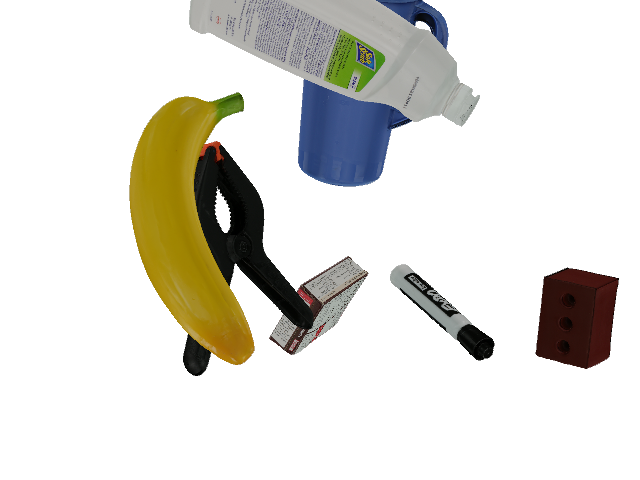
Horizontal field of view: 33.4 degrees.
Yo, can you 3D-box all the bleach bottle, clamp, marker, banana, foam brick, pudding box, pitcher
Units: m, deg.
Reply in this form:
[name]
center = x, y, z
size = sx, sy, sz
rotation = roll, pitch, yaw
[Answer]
[bleach bottle]
center = 0.014, -0.164, 0.885
size = 0.251, 0.068, 0.103
rotation = 31, -35, 8
[clamp]
center = -0.077, 0.011, 1.014
size = 0.036, 0.210, 0.164
rotation = -8, 0, 42
[marker]
center = 0.090, 0.053, 0.793
size = 0.020, 0.020, 0.121
rotation = 0, 26, -30
[banana]
center = -0.076, -0.018, 0.615
size = 0.069, 0.198, 0.037
rotation = -2, -35, -4
[foam brick]
center = 0.232, 0.070, 0.967
size = 0.053, 0.078, 0.051
rotation = 13, 18, 36
[pudding box]
center = -0.001, 0.076, 1.253
size = 0.039, 0.090, 0.113
rotation = 38, 33, 13
[pitcher]
center = 0.049, -0.191, 1.290
size = 0.144, 0.243, 0.149
rotation = -5, 29, -24
